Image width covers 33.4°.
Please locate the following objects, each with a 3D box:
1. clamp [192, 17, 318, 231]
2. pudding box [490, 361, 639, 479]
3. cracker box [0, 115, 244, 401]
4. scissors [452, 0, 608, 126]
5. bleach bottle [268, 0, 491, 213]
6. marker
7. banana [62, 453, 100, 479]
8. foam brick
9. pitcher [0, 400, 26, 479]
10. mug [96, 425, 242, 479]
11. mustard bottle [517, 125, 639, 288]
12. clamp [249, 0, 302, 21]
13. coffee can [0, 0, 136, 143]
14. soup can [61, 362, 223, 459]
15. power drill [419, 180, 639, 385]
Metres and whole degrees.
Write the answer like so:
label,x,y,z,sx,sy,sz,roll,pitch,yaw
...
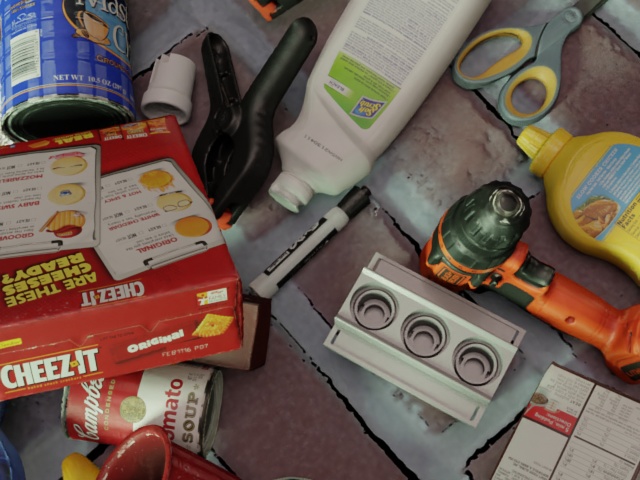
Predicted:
label,x,y,z,sx,sy,sz,roll,pitch,yaw
clamp,-0.055,-0.095,0.826,0.120,0.039,0.171,-12,69,46
pudding box,0.179,0.154,0.748,0.090,0.039,0.113,24,76,24
cracker box,-0.157,0.004,0.744,0.164,0.072,0.214,-12,39,-13
scissors,0.206,-0.160,0.868,0.201,0.016,0.096,-24,74,-5
bleach bottle,0.036,-0.134,0.845,0.103,0.068,0.250,33,79,14
marker,-0.005,0.001,0.825,0.121,0.020,0.020,-43,75,-11
banana,-0.154,0.248,0.741,0.069,0.037,0.198,4,71,-6
foam brick,-0.079,0.063,0.784,0.078,0.053,0.051,9,91,7
pitcher,-0.281,0.161,0.733,0.149,0.145,0.242,22,69,-22
mug,-0.105,0.193,0.715,0.081,0.093,0.117,35,85,-30
mustard bottle,0.230,-0.025,0.801,0.192,0.058,0.096,38,83,13
clamp,0.022,-0.266,0.870,0.165,0.036,0.210,25,78,49
coffee can,-0.200,-0.152,0.840,0.103,0.103,0.140,-7,72,0
soup can,-0.126,0.118,0.768,0.102,0.068,0.068,8,73,5
power drill,0.165,0.029,0.732,0.187,0.184,0.057,28,77,1
